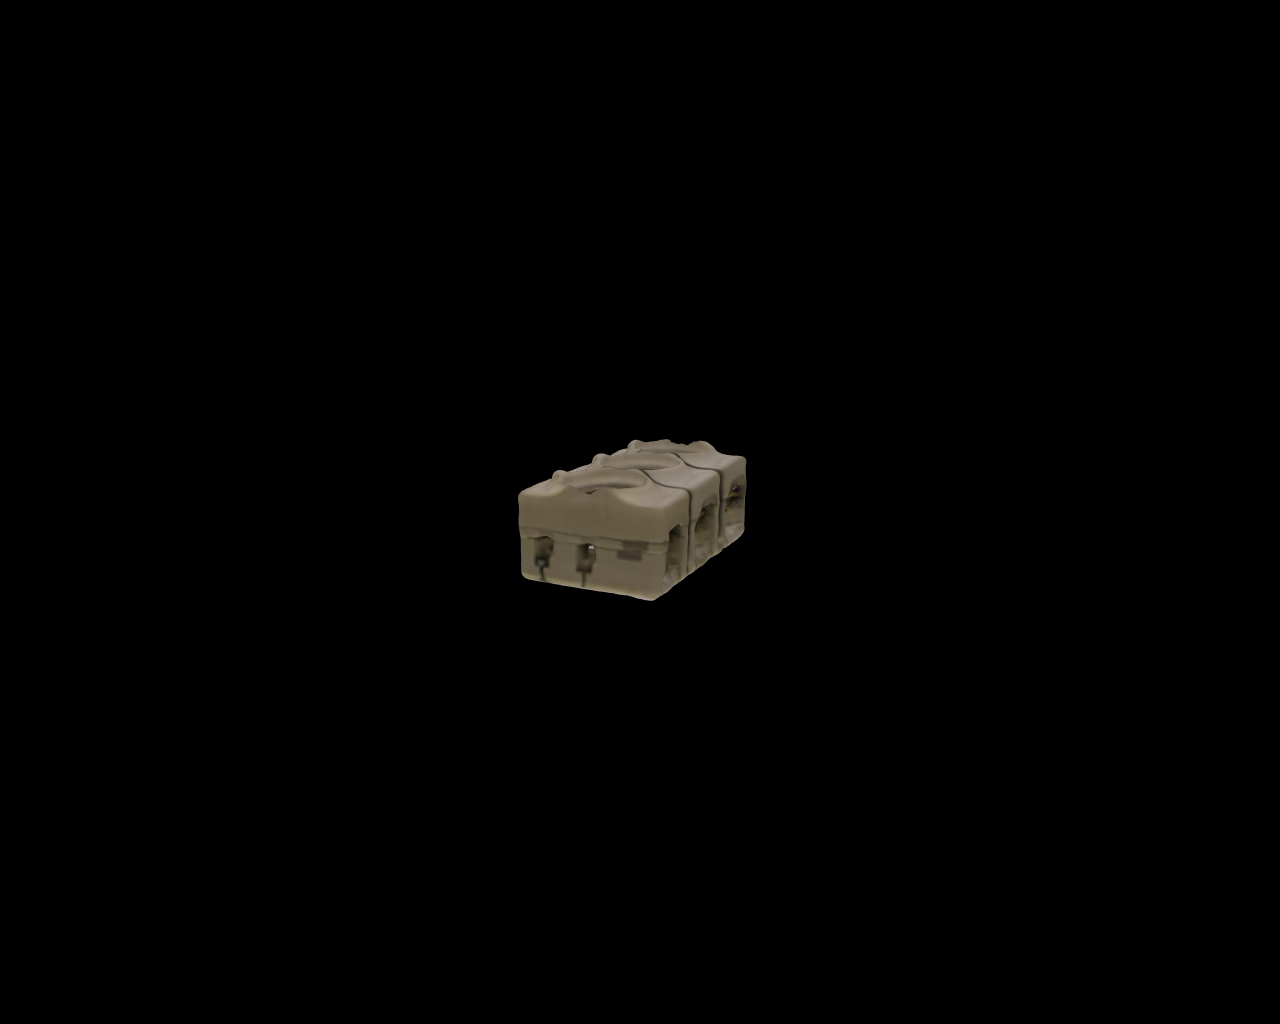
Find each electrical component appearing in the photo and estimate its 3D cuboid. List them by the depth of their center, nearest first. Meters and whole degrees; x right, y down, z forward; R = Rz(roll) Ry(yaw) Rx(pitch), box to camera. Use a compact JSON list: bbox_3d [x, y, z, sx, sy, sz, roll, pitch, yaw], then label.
[{"bbox_3d":[0.001,-0.003,0.650,0.089,0.061,0.150,6,15,23],"label":"electrical component"}]
